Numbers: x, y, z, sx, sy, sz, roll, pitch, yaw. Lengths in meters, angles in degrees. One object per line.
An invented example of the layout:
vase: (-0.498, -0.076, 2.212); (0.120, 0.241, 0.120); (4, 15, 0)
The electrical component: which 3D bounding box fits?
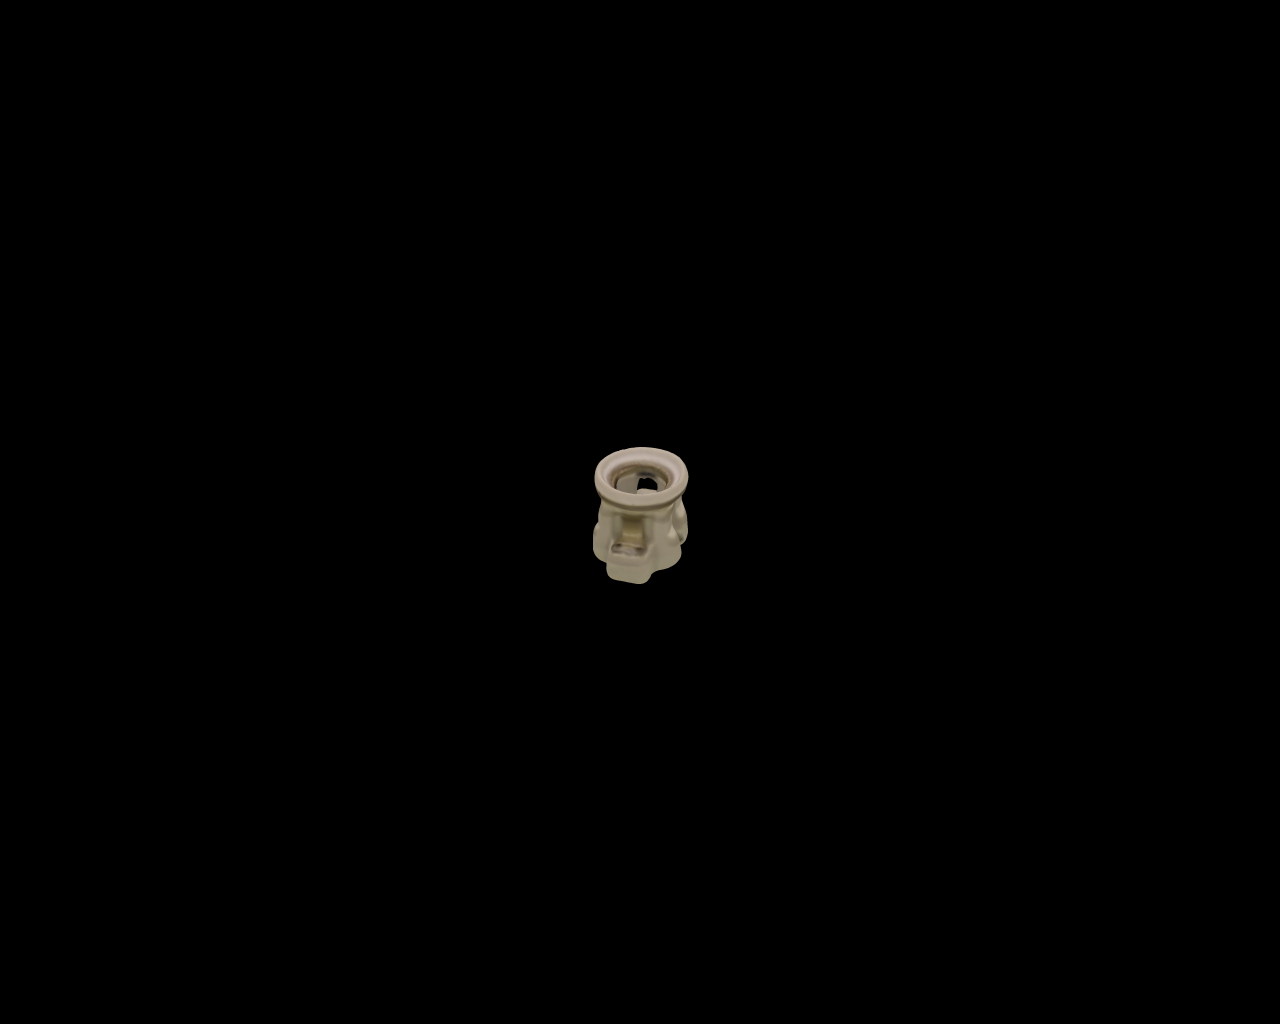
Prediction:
electrical component: (0.001, -0.003, 0.650); (0.058, 0.056, 0.078); (8, 36, 11)
